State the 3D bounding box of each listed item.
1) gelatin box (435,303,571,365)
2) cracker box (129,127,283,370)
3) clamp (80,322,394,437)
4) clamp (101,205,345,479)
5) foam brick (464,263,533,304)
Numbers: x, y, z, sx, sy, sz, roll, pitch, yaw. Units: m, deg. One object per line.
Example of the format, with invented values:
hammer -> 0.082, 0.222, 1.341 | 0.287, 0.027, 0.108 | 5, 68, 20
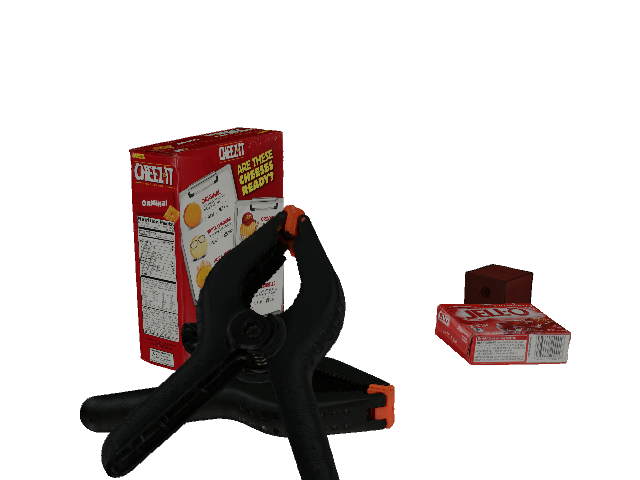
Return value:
gelatin box -> 0.148, 0.075, 0.873 | 0.089, 0.030, 0.073 | 1, 15, -16
cracker box -> -0.109, 0.004, 1.064 | 0.072, 0.214, 0.163 | 9, 17, 33
clamp -> -0.046, 0.103, 0.777 | 0.210, 0.036, 0.164 | 3, 19, 13
clamp -> -0.024, 0.062, 0.548 | 0.120, 0.171, 0.039 | 20, -26, 12
foam brick -> 0.183, 0.069, 1.106 | 0.053, 0.078, 0.051 | 12, 19, 42
